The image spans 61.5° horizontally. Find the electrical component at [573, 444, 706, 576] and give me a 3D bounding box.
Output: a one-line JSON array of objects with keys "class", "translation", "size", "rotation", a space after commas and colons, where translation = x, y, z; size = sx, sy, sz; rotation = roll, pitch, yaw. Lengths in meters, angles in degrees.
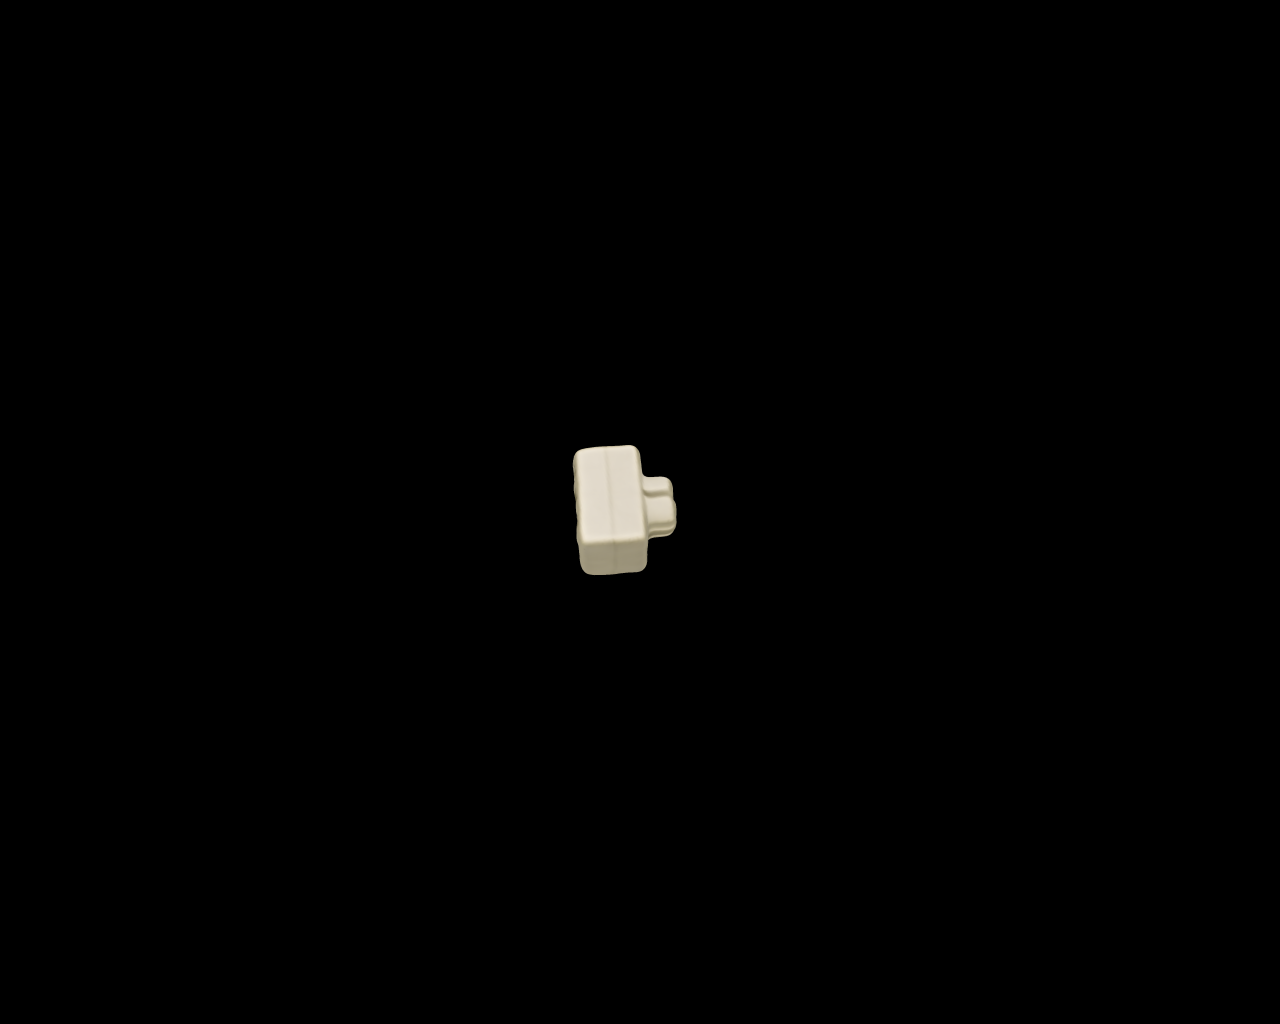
[{"class": "electrical component", "translation": [0.001, -0.003, 0.650], "size": [0.077, 0.066, 0.047], "rotation": [-4, -28, -2]}]
